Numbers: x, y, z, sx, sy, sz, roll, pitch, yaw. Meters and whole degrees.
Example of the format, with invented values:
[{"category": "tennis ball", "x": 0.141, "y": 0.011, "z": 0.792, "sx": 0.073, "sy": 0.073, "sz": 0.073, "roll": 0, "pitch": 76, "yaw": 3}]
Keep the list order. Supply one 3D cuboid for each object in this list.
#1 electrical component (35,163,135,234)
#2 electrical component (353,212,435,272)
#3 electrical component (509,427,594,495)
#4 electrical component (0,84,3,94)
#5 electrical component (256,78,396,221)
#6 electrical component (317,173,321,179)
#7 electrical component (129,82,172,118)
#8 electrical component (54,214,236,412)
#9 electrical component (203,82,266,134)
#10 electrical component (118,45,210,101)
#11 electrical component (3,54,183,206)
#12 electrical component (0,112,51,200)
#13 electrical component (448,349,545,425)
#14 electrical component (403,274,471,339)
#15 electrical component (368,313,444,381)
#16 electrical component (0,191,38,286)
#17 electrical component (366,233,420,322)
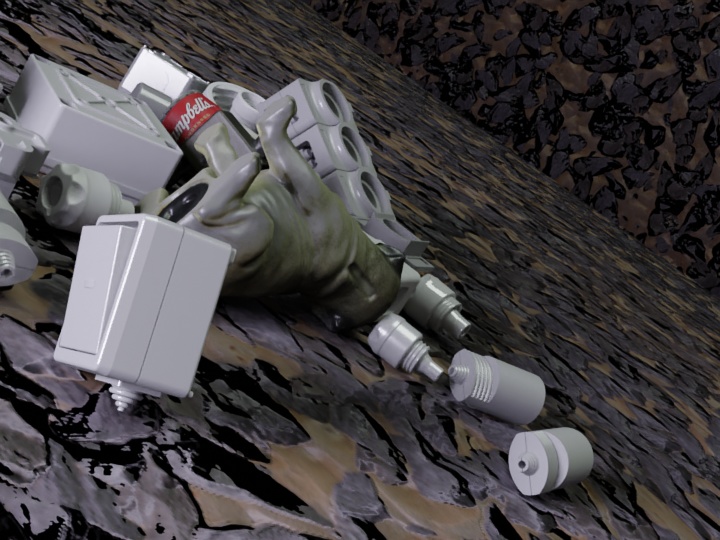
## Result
[{"category": "electrical component", "x": -0.179, "y": -0.044, "z": 0.713, "sx": 0.062, "sy": 0.043, "sz": 0.043, "roll": 16, "pitch": 21, "yaw": -51}, {"category": "electrical component", "x": 0.022, "y": -0.014, "z": 0.986, "sx": 0.081, "sy": 0.063, "sz": 0.042, "roll": 39, "pitch": 16, "yaw": 23}, {"category": "electrical component", "x": 0.132, "y": 0.136, "z": 0.768, "sx": 0.043, "sy": 0.043, "sz": 0.081, "roll": 40, "pitch": 17, "yaw": 28}, {"category": "electrical component", "x": -0.296, "y": -0.155, "z": 0.766, "sx": 0.083, "sy": 0.075, "sz": 0.047, "roll": 37, "pitch": 15, "yaw": 16}, {"category": "electrical component", "x": -0.029, "y": -0.106, "z": 1.058, "sx": 0.089, "sy": 0.062, "sz": 0.150, "roll": 4, "pitch": 61, "yaw": -61}, {"category": "electrical component", "x": -0.057, "y": -0.037, "z": 0.885, "sx": 0.058, "sy": 0.078, "sz": 0.057, "roll": 20, "pitch": 36, "yaw": -39}, {"category": "electrical component", "x": -0.191, "y": -0.148, "z": 1.031, "sx": 0.078, "sy": 0.040, "sz": 0.040, "roll": 26, "pitch": 16, "yaw": -25}, {"category": "electrical component", "x": -0.115, "y": 0.022, "z": 0.544, "sx": 0.061, "sy": 0.096, "sz": 0.062, "roll": 22, "pitch": -11, "yaw": -34}, {"category": "electrical component", "x": -0.119, "y": -0.146, "z": 1.089, "sx": 0.108, "sy": 0.060, "sz": 0.108, "roll": 28, "pitch": 27, "yaw": -16}, {"category": "electrical component", "x": -0.200, "y": -0.184, "z": 1.101, "sx": 0.062, "sy": 0.061, "sz": 0.096, "roll": 33, "pitch": 7, "yaw": 0}, {"category": "electrical component", "x": -0.207, "y": -0.107, "z": 0.832, "sx": 0.109, "sy": 0.056, "sz": 0.108, "roll": 21, "pitch": 18, "yaw": -38}, {"category": "electrical component", "x": -0.233, "y": -0.063, "z": 0.636, "sx": 0.078, "sy": 0.057, "sz": 0.058, "roll": 19, "pitch": 20, "yaw": -43}, {"category": "electrical component", "x": 0.103, "y": 0.091, "z": 0.852, "sx": 0.081, "sy": 0.043, "sz": 0.043, "roll": 23, "pitch": 17, "yaw": -31}, {"category": "electrical component", "x": 0.071, "y": 0.036, "z": 0.966, "sx": 0.062, "sy": 0.043, "sz": 0.043, "roll": 40, "pitch": 16, "yaw": 22}, {"category": "electrical component", "x": 0.038, "y": 0.063, "z": 0.829, "sx": 0.061, "sy": 0.035, "sz": 0.035, "roll": 38, "pitch": 16, "yaw": 12}, {"category": "electrical component", "x": -0.205, "y": -0.020, "z": 0.580, "sx": 0.043, "sy": 0.043, "sz": 0.081, "roll": 16, "pitch": 22, "yaw": -48}, {"category": "electrical component", "x": 0.000, "y": 0.000, "z": 0.923, "sx": 0.089, "sy": 0.050, "sz": 0.056, "roll": 38, "pitch": 16, "yaw": 21}]
